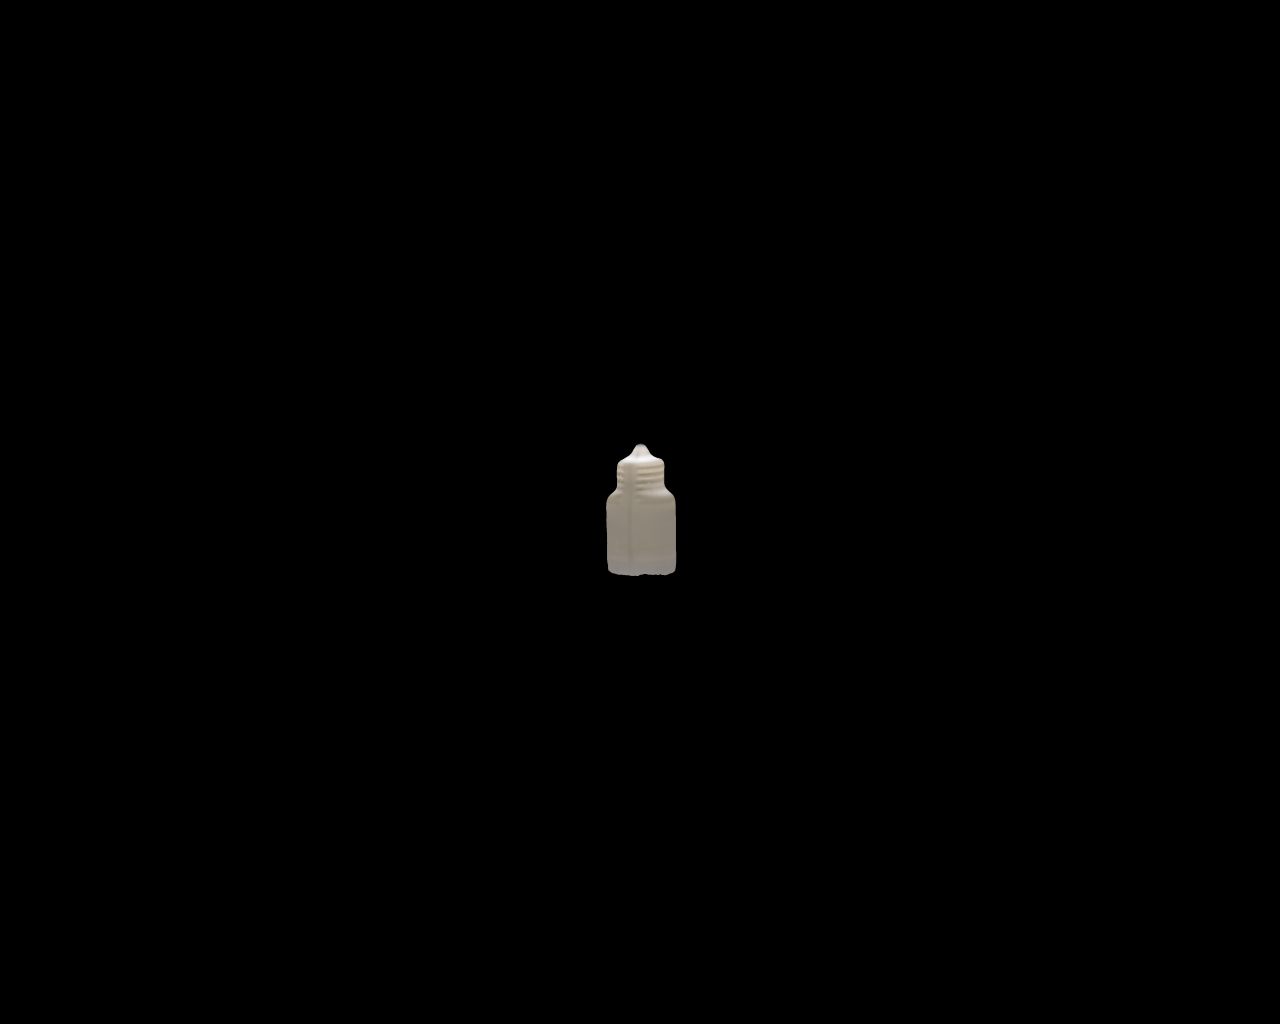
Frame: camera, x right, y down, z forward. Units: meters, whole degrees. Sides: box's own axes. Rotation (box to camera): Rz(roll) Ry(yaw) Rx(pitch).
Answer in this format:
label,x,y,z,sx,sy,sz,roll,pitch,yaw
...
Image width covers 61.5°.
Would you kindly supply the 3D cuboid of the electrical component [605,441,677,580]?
label,x,y,z,sx,sy,sz,roll,pitch,yaw
electrical component,0.001,-0.003,0.650,0.043,0.080,0.043,0,7,0
